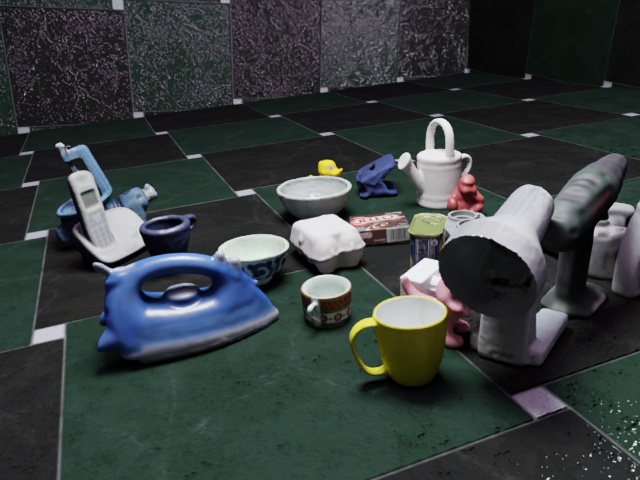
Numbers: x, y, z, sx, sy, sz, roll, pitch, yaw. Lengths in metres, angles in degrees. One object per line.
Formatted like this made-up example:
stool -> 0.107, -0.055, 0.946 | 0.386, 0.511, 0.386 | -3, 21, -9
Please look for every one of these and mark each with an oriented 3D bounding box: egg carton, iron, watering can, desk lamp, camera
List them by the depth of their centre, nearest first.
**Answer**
desk lamp -> 0.240, 0.048, 0.724 | 0.117, 0.214, 0.204 | 13, 28, 35
iron -> -0.190, 0.076, 0.821 | 0.259, 0.141, 0.118 | -11, 23, -16
camera -> 0.512, -0.005, 0.959 | 0.136, 0.101, 0.143 | 4, 24, 18
egg carton -> 0.010, 0.004, 1.060 | 0.107, 0.069, 0.150 | -14, 24, -23
watering can -> 0.262, -0.173, 1.285 | 0.173, 0.194, 0.100 | -22, 28, -36

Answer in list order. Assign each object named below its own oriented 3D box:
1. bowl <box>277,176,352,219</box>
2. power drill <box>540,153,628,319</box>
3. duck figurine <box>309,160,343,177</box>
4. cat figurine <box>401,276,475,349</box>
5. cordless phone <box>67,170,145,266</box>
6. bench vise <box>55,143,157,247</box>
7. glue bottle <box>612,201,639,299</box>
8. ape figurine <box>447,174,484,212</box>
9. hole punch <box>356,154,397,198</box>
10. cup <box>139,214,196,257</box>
bowl -> -0.010, -0.086, 1.275 | 0.167, 0.075, 0.167 | -3, 22, 2
power drill -> 0.382, -0.004, 0.834 | 0.075, 0.208, 0.230 | 16, 30, 40
duck figurine -> 0.014, -0.158, 1.432 | 0.104, 0.086, 0.078 | 7, 25, 24
cat figurine -> 0.170, 0.079, 0.786 | 0.127, 0.118, 0.067 | 7, 25, 25
cordless phone -> -0.413, -0.053, 1.114 | 0.094, 0.185, 0.148 | 7, 25, 24
bench vise -> -0.463, -0.107, 1.208 | 0.208, 0.220, 0.121 | -22, 28, -37
glue bottle -> 0.481, -0.002, 0.860 | 0.078, 0.173, 0.037 | -20, 27, -34
ape figurine -> 0.310, -0.095, 1.221 | 0.077, 0.092, 0.076 | 2, 23, 14
hole punch -> 0.138, -0.160, 1.409 | 0.101, 0.091, 0.108 | -4, 22, 1
cup -> -0.272, 0.007, 1.066 | 0.091, 0.095, 0.118 | 12, 27, 33
